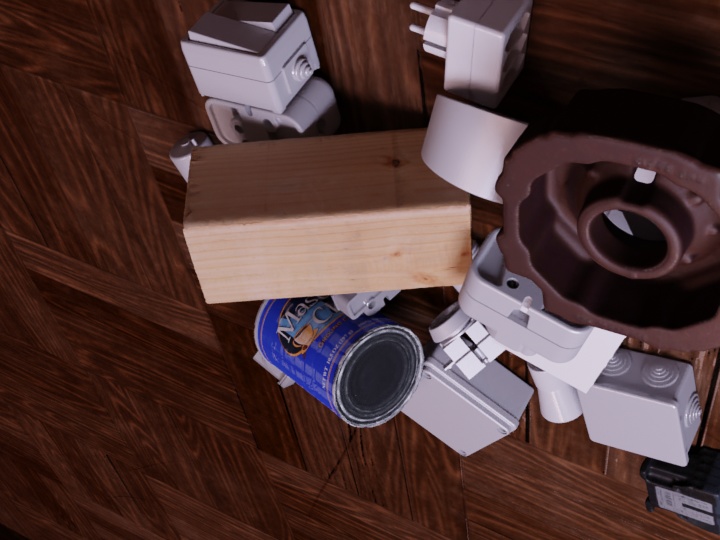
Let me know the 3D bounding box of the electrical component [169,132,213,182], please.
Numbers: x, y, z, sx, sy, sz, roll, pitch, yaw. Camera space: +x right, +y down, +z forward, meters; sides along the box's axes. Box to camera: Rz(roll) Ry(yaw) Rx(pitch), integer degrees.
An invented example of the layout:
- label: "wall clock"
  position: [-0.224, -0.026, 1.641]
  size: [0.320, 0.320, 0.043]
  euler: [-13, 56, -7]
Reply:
- label: "electrical component"
  position: [-0.146, -0.093, 1.007]
  size: [0.040, 0.040, 0.078]
  euler: [6, 139, 40]

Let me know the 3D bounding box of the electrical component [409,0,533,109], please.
- label: "electrical component"
  position: [0.067, -0.155, 0.706]
  size: [0.077, 0.047, 0.065]
  euler: [24, 148, 18]

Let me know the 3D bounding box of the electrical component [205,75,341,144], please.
- label: "electrical component"
  position: [-0.067, -0.128, 0.862]
  size: [0.095, 0.059, 0.053]
  euler: [17, 145, 28]

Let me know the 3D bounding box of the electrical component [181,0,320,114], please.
- label: "electrical component"
  position: [-0.079, -0.166, 0.818]
  size: [0.096, 0.061, 0.061]
  euler: [17, 145, 28]

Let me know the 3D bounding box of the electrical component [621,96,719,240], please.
- label: "electrical component"
  position: [0.233, -0.034, 0.701]
  size: [0.089, 0.061, 0.150]
  euler: [1, 136, 43]

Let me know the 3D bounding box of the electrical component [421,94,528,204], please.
- label: "electrical component"
  position: [0.093, -0.087, 0.734]
  size: [0.099, 0.099, 0.064]
  euler: [27, 115, 12]

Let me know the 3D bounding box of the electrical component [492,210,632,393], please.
- label: "electrical component"
  position: [0.171, 0.020, 0.838]
  size: [0.089, 0.061, 0.150]
  euler: [29, 149, 10]

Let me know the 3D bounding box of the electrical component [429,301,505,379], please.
- label: "electrical component"
  position: [0.096, 0.061, 0.979]
  size: [0.055, 0.066, 0.048]
  euler: [49, -177, -8]

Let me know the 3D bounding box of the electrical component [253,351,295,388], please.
- label: "electrical component"
  position: [-0.071, 0.082, 1.146]
  size: [0.051, 0.080, 0.080]
  euler: [39, 150, 2]

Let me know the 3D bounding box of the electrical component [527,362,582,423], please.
- label: "electrical component"
  position: [0.176, 0.100, 0.970]
  size: [0.044, 0.044, 0.065]
  euler: [6, 134, 40]

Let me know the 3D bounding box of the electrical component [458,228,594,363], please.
- label: "electrical component"
  position: [0.122, 0.021, 0.769]
  size: [0.095, 0.053, 0.059]
  euler: [29, 149, 10]

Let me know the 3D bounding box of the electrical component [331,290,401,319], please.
- label: "electrical component"
  position: [0.000, 0.000, 0.971]
  size: [0.057, 0.078, 0.058]
  euler: [37, 160, 36]

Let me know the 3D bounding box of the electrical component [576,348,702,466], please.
- label: "electrical component"
  position: [0.239, 0.113, 0.917]
  size: [0.100, 0.048, 0.099]
  euler: [12, 143, 33]

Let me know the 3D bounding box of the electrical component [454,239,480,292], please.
- label: "electrical component"
  position: [0.090, -0.006, 0.900]
  size: [0.062, 0.043, 0.043]
  euler: [48, 147, -20]

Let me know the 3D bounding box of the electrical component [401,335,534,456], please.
- label: "electrical component"
  position: [0.097, 0.122, 1.061]
  size: [0.109, 0.056, 0.108]
  euler: [36, 150, -3]
